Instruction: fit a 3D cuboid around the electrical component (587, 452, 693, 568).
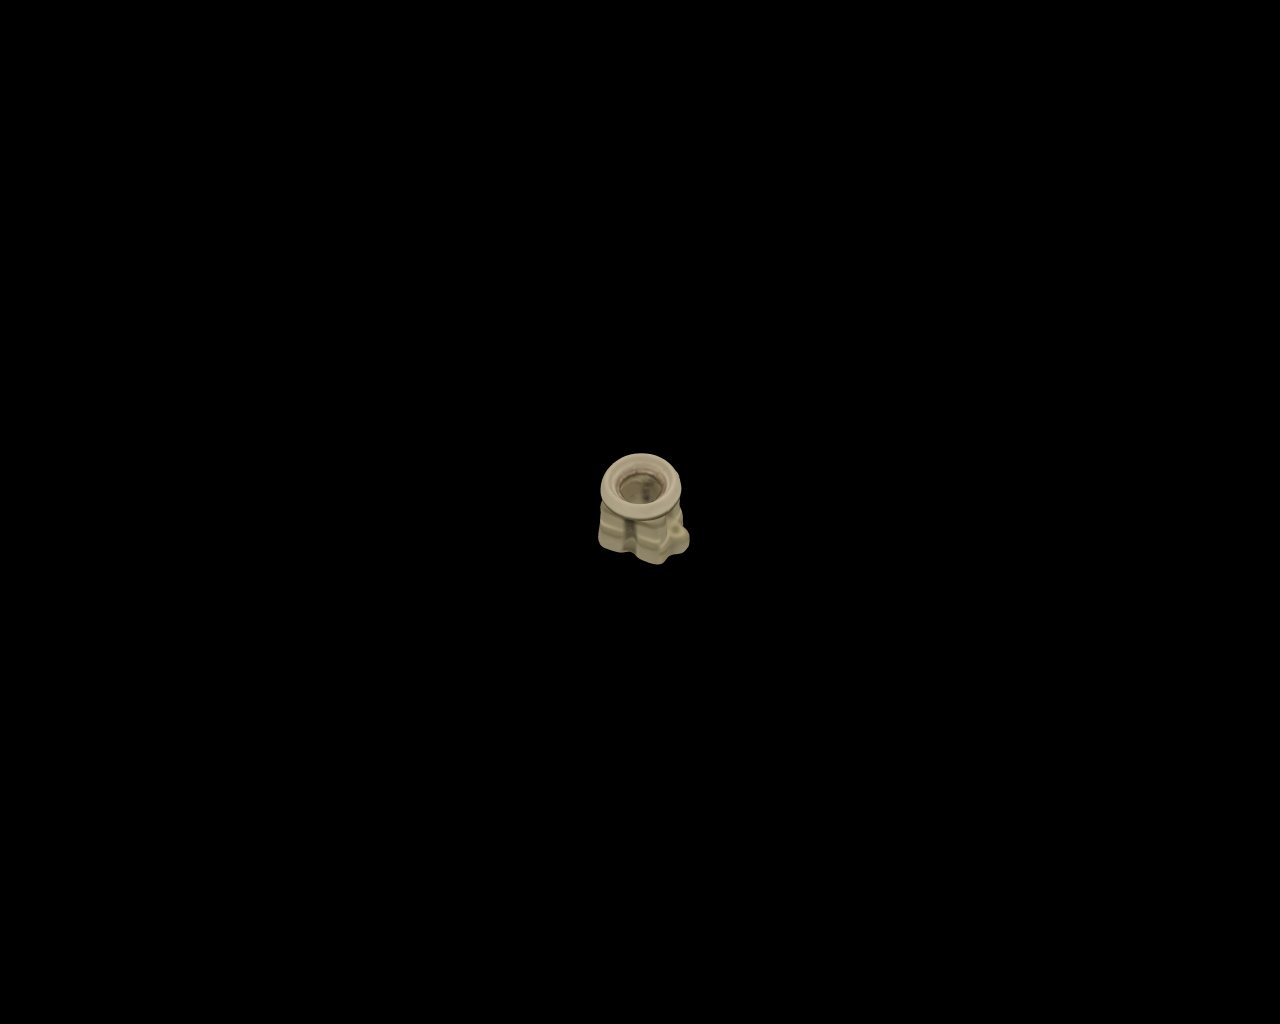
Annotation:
[{"bbox_3d":[0.001,-0.003,0.650,0.066,0.048,0.055,17,-39,14],"label":"electrical component"}]
